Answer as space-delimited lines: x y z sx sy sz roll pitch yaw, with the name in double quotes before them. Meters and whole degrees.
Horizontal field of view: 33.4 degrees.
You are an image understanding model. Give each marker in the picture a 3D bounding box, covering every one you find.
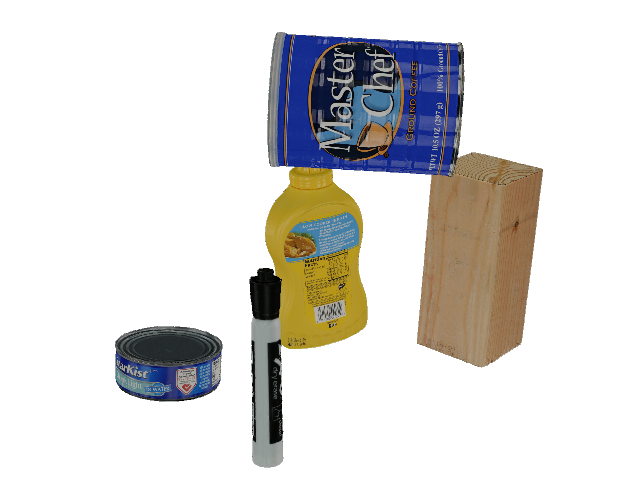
"marker" -0.032 0.075 0.630 0.020 0.121 0.020 0 15 0

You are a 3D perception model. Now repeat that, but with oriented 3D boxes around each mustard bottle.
"mustard bottle" -0.005 0.004 1.022 0.096 0.192 0.058 -13 24 -22

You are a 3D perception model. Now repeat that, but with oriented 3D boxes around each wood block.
"wood block" 0.173 0.019 1.164 0.090 0.206 0.090 18 25 35

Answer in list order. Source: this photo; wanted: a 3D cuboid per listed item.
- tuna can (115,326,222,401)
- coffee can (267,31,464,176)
"tuna can" -0.122 0.099 0.859 0.086 0.034 0.086 3 14 -1
"coffee can" 0.034 -0.103 0.815 0.140 0.103 0.103 3 0 2
